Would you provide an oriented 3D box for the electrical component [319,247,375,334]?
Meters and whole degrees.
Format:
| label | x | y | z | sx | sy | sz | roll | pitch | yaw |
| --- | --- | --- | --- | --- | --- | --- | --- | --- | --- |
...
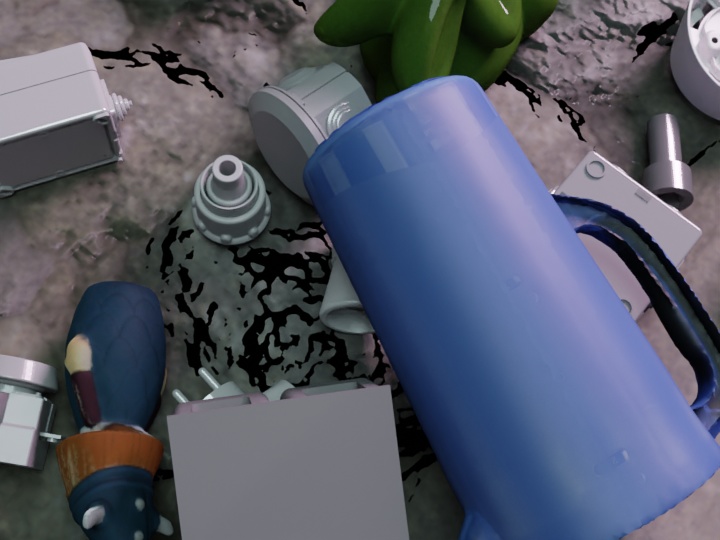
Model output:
| label | x | y | z | sx | sy | sz | roll | pitch | yaw |
| --- | --- | --- | --- | --- | --- | --- | --- | --- | --- |
| electrical component | 0.000 | 0.000 | 0.637 | 0.044 | 0.044 | 0.065 | 5 | 63 | -2 |

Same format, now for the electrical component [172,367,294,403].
| label | x | y | z | sx | sy | sz | roll | pitch | yaw |
| --- | --- | --- | --- | --- | --- | --- | --- | --- | --- |
| electrical component | -0.070 | 0.089 | 0.594 | 0.077 | 0.044 | 0.079 | -41 | 76 | -17 |

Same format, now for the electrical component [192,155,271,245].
| label | x | y | z | sx | sy | sz | roll | pitch | yaw |
| --- | --- | --- | --- | --- | --- | --- | --- | --- | --- |
| electrical component | -0.077 | -0.046 | 0.638 | 0.048 | 0.062 | 0.048 | 1 | 68 | -4 |

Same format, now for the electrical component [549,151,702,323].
| label | x | y | z | sx | sy | sz | roll | pitch | yaw |
| --- | --- | --- | --- | --- | --- | --- | --- | --- | --- |
| electrical component | 0.143 | -0.011 | 0.647 | 0.100 | 0.048 | 0.099 | 39 | 71 | 11 |

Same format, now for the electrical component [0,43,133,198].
| label | x | y | z | sx | sy | sz | roll | pitch | yaw |
| --- | --- | --- | --- | --- | --- | --- | --- | --- | --- |
| electrical component | -0.187 | -0.095 | 0.650 | 0.096 | 0.061 | 0.061 | -18 | 71 | -11 |

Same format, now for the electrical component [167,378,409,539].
| label | x | y | z | sx | sy | sz | roll | pitch | yaw |
| --- | --- | --- | --- | --- | --- | --- | --- | --- | --- |
| electrical component | -0.030 | 0.154 | 0.533 | 0.105 | 0.060 | 0.186 | -7 | 90 | -8 |

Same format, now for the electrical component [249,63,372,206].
| label | x | y | z | sx | sy | sz | roll | pitch | yaw |
| --- | --- | --- | --- | --- | --- | --- | --- | --- | --- |
| electrical component | -0.026 | -0.082 | 0.647 | 0.051 | 0.080 | 0.080 | -37 | 75 | -22 |

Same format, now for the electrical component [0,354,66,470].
| label | x | y | z | sx | sy | sz | roll | pitch | yaw |
| --- | --- | --- | --- | --- | --- | --- | --- | --- | --- |
| electrical component | -0.194 | 0.077 | 0.590 | 0.066 | 0.048 | 0.055 | 10 | 76 | 0 |

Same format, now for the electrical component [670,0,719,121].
| label | x | y | z | sx | sy | sz | roll | pitch | yaw |
| --- | --- | --- | --- | --- | --- | --- | --- | --- | --- |
| electrical component | 0.254 | -0.147 | 0.700 | 0.099 | 0.064 | 0.099 | 1 | 68 | -3 |
